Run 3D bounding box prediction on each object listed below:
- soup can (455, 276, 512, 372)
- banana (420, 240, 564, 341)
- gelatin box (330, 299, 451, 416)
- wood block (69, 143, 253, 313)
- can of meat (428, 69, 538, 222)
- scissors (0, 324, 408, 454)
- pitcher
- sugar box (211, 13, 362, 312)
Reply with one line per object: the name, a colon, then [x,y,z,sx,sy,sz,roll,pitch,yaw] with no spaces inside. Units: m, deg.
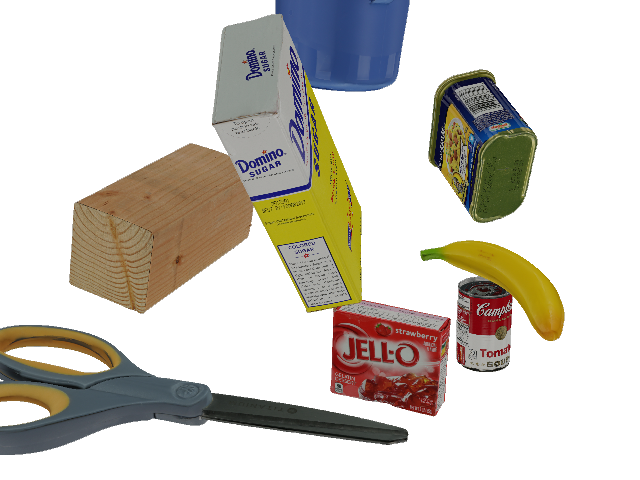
soup can: [0.203,0.104,1.326,0.068,0.102,0.068,-1,18,0]
banana: [0.185,0.042,1.060,0.069,0.037,0.198,-34,36,-18]
gelatin box: [0.052,0.089,0.820,0.089,0.073,0.030,11,23,21]
wood block: [-0.153,-0.019,1.082,0.090,0.091,0.205,20,28,18]
can of meat: [0.137,-0.078,0.905,0.057,0.102,0.084,-14,47,-14]
scissors: [-0.073,0.077,0.454,0.202,0.016,0.096,14,29,24]
pitcher: [0.028,-0.249,0.882,0.145,0.243,0.149,8,19,10]
sugar box: [-0.015,-0.045,0.678,0.048,0.093,0.176,-10,-43,11]
